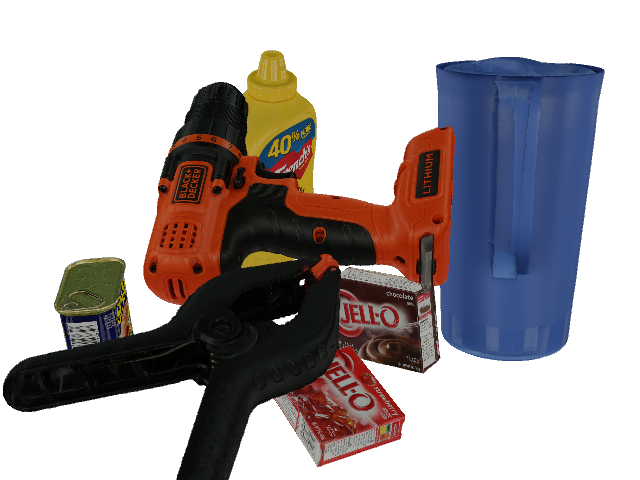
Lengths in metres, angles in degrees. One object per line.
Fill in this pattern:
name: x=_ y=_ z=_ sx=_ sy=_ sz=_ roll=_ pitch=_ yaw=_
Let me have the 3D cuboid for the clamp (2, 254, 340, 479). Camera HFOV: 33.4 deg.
clamp: x=-0.042 y=0.060 z=0.486 sx=0.171 sy=0.039 sz=0.120 roll=-28 pitch=51 yaw=-32

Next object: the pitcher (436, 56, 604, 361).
pitcher: x=0.156 y=-0.026 z=0.876 sx=0.149 sy=0.243 sz=0.145 roll=-9 pitch=17 yaw=-33

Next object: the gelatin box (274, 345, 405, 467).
gelatin box: x=0.011 y=0.125 z=0.824 sx=0.073 sy=0.030 sz=0.089 roll=-13 pitch=40 yaw=-24

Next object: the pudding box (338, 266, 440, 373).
pudding box: x=0.067 y=0.081 z=1.107 sx=0.114 sy=0.090 sz=0.039 roll=8 pitch=25 yaw=37

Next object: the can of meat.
can of meat: x=-0.206 y=0.076 z=0.990 sx=0.057 sy=0.084 sz=0.102 roll=-5 pitch=26 yaw=-2

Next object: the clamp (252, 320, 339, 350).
clamp: x=-0.075 y=0.121 z=1.244 sx=0.210 sy=0.036 sz=0.164 roll=13 pitch=21 yaw=29

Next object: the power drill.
power drill: x=-0.009 y=-0.035 z=0.679 sx=0.188 sy=0.184 sz=0.057 roll=0 pitch=-42 yaw=8

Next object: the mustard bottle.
mustard bottle: x=-0.042 y=-0.070 z=0.911 sx=0.058 sy=0.192 sz=0.096 roll=26 pitch=40 yaw=32
